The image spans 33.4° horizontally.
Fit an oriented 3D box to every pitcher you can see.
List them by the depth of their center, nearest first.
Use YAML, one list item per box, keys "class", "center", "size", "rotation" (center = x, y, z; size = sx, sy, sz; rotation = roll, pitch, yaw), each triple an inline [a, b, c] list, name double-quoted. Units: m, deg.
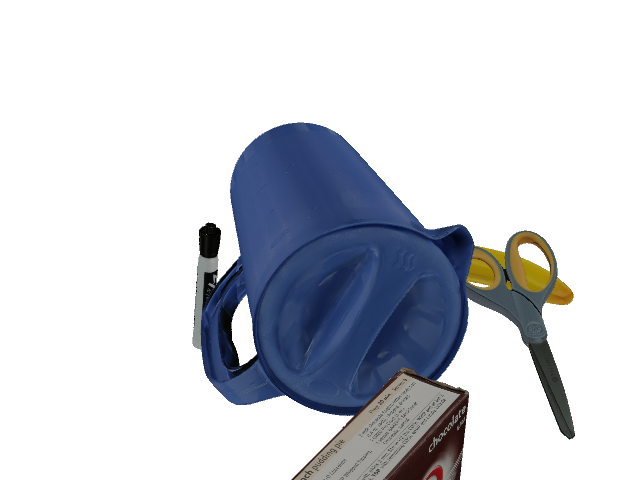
- class: "pitcher"
  center: [-0.006, 0.009, 0.743]
  size: [0.149, 0.145, 0.243]
  rotation: [5, 22, -15]

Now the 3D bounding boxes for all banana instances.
- class: "banana"
  center: [0.158, 0.033, 1.093]
  size: [0.198, 0.037, 0.069]
  rotation: [7, 37, 10]

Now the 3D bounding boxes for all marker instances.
- class: "marker"
  center: [-0.099, 0.040, 0.927]
  size: [0.020, 0.121, 0.020]
  rotation: [5, 28, -3]

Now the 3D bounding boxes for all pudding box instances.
- class: "pudding box"
  center: [0.020, 0.121, 0.453]
  size: [0.039, 0.090, 0.113]
  rotation: [20, 37, 26]

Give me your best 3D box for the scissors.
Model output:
- class: "scissors"
  center: [0.148, 0.067, 0.840]
  size: [0.096, 0.201, 0.016]
  rotation: [3, -44, 8]
